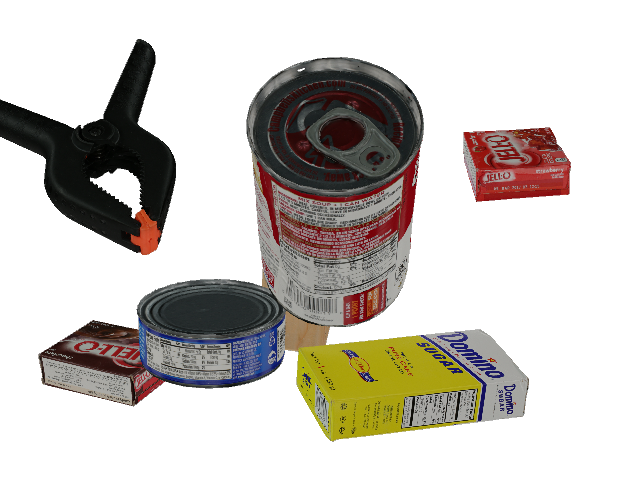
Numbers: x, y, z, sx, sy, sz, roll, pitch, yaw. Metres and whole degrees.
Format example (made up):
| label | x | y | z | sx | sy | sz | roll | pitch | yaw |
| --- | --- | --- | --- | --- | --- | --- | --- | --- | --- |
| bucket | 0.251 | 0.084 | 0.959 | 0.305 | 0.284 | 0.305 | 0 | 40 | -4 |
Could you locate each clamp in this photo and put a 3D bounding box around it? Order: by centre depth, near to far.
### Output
| label | x | y | z | sx | sy | sz | roll | pitch | yaw |
| --- | --- | --- | --- | --- | --- | --- | --- | --- | --- |
| clamp | -0.159 | -0.075 | 0.793 | 0.164 | 0.036 | 0.210 | -26 | 55 | -25 |

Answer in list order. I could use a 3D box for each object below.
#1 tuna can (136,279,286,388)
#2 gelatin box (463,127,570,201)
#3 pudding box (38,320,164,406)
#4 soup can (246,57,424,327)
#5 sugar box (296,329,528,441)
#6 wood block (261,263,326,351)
| label | x | y | z | sx | sy | sz | roll | pitch | yaw |
| --- | --- | --- | --- | --- | --- | --- | --- | --- | --- |
| tuna can | -0.062 | 0.053 | 0.617 | 0.086 | 0.034 | 0.086 | 1 | 18 | 0 |
| gelatin box | 0.155 | -0.063 | 0.854 | 0.073 | 0.030 | 0.089 | -3 | 25 | 3 |
| pudding box | -0.206 | 0.120 | 1.057 | 0.114 | 0.039 | 0.089 | 7 | 20 | 24 |
| soup can | 0.006 | -0.016 | 0.446 | 0.068 | 0.068 | 0.102 | 0 | -35 | 1 |
| sugar box | 0.077 | 0.119 | 0.906 | 0.176 | 0.048 | 0.093 | -7 | 26 | -17 |
| wood block | -0.027 | 0.032 | 1.389 | 0.090 | 0.206 | 0.090 | 6 | 23 | 3 |
